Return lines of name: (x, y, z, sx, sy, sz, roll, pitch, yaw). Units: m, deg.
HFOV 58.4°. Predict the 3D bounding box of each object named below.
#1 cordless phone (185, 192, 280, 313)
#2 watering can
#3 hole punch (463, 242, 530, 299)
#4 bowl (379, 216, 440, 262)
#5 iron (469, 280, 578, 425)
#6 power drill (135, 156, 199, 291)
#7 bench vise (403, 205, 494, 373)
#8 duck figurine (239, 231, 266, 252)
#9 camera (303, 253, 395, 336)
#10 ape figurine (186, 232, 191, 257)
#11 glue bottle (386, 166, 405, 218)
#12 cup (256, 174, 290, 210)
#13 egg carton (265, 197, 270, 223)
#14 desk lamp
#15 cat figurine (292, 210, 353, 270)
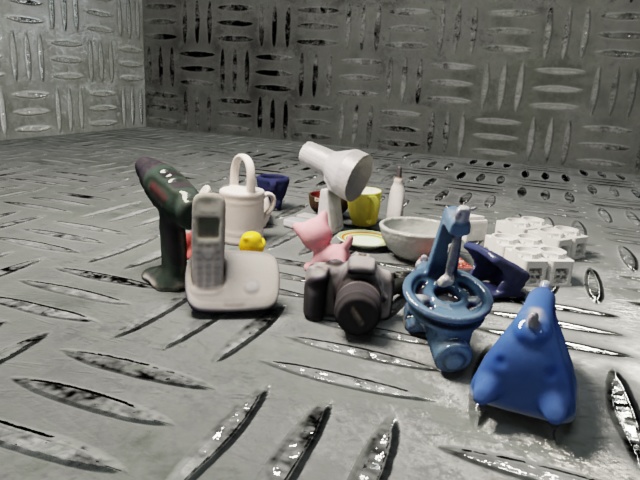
cordless phone: (-0.136, 0.020, 0.896, 0.148, 0.185, 0.094, 0, 16, -12)
watering can: (-0.178, -0.092, 1.261, 0.100, 0.194, 0.173, 14, 19, 34)
hole punch: (0.320, 0.052, 1.050, 0.101, 0.091, 0.108, -3, 17, -21)
bowl: (0.207, 0.004, 1.225, 0.167, 0.075, 0.167, 3, 16, -1)
iron: (0.267, 0.118, 0.713, 0.118, 0.141, 0.259, 10, 17, 23)
power drill: (-0.266, -0.028, 0.994, 0.076, 0.208, 0.228, -10, 20, -38)
bench vise: (0.160, 0.046, 0.801, 0.122, 0.220, 0.206, -3, 17, -21)
duck figurine: (-0.130, 0.028, 1.050, 0.077, 0.086, 0.105, 9, 17, 21)
camera: (0.043, 0.081, 0.873, 0.143, 0.101, 0.137, 4, 16, 4)
ape figurine: (-0.237, -0.011, 1.153, 0.077, 0.092, 0.076, 10, 17, 22)
glue bottle: (0.184, -0.093, 1.379, 0.037, 0.173, 0.078, 7, 16, 13)
cup: (-0.130, -0.128, 1.579, 0.092, 0.095, 0.117, 1, 16, -7)
egg carton: (-0.177, -0.079, 1.446, 0.107, 0.069, 0.150, 1, 16, -8)
desk lamp: (0.018, -0.124, 1.380, 0.202, 0.213, 0.118, 13, 18, 29)
cat figurine: (0.010, 0.004, 1.105, 0.127, 0.118, 0.067, 13, 19, 31)
